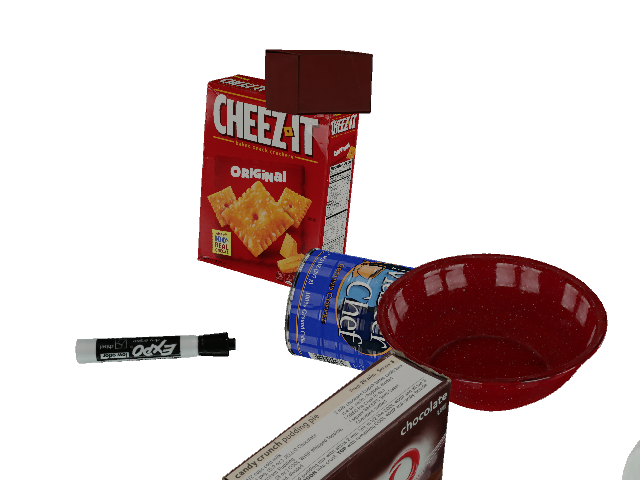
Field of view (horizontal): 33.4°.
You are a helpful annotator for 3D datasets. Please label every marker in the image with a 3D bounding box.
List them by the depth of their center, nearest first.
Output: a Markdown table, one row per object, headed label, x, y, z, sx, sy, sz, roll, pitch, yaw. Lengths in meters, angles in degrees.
| label | x | y | z | sx | sy | sz | roll | pitch | yaw |
| --- | --- | --- | --- | --- | --- | --- | --- | --- | --- |
| marker | -0.126 | 0.082 | 0.819 | 0.121 | 0.020 | 0.020 | -3 | 0 | -2 |

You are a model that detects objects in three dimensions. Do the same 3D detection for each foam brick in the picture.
| label | x | y | z | sx | sy | sz | roll | pitch | yaw |
| --- | --- | --- | --- | --- | --- | --- | --- | --- | --- |
| foam brick | -0.001 | -0.134 | 0.901 | 0.078 | 0.051 | 0.053 | -6 | 16 | -33 |

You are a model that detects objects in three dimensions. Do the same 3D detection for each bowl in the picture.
| label | x | y | z | sx | sy | sz | roll | pitch | yaw |
| --- | --- | --- | --- | --- | --- | --- | --- | --- | --- |
| bowl | 0.121 | 0.073 | 0.768 | 0.162 | 0.055 | 0.162 | -2 | 31 | 1 |

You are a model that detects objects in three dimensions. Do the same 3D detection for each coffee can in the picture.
| label | x | y | z | sx | sy | sz | roll | pitch | yaw |
| --- | --- | --- | --- | --- | --- | --- | --- | --- | --- |
| coffee can | 0.051 | 0.069 | 0.964 | 0.140 | 0.103 | 0.102 | 11 | 4 | 19 |

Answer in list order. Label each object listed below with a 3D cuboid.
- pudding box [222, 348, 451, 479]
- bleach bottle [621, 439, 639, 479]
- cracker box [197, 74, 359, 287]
| label | x | y | z | sx | sy | sz | roll | pitch | yaw |
| --- | --- | --- | --- | --- | --- | --- | --- | --- | --- |
| pudding box | 0.009 | 0.113 | 0.470 | 0.039 | 0.090 | 0.113 | 27 | 43 | 32 |
| bleach bottle | 0.265 | 0.098 | 0.619 | 0.103 | 0.068 | 0.250 | 18 | 30 | 32 |
| cracker box | -0.051 | -0.063 | 1.192 | 0.164 | 0.214 | 0.072 | 16 | 23 | 27 |
